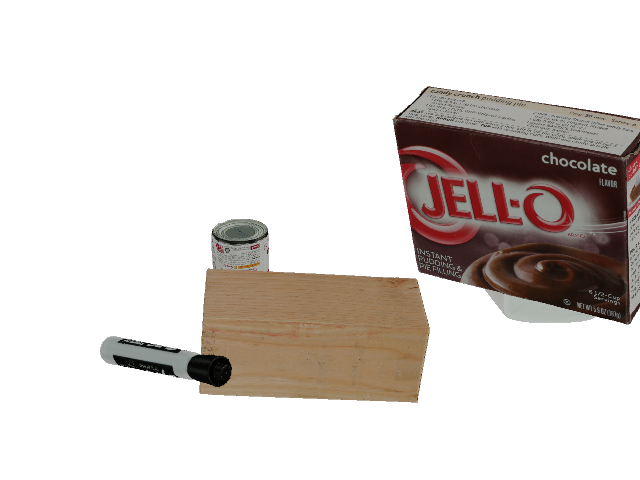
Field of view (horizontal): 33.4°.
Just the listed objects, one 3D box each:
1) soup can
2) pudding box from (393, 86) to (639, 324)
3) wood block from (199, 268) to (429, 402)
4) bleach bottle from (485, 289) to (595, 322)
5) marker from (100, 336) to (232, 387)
[{"bbox_3d":[-0.094,0.033,1.265,0.068,0.102,0.068,0,25,0],"label":"soup can"},{"bbox_3d":[0.093,-0.018,0.488,0.114,0.090,0.039,12,43,31],"label":"pudding box"},{"bbox_3d":[-0.009,0.091,1.019,0.206,0.090,0.091,3,29,-5],"label":"wood block"},{"bbox_3d":[0.171,-0.011,1.003,0.102,0.068,0.251,0,25,-14],"label":"bleach bottle"},{"bbox_3d":[-0.099,0.076,0.677,0.020,0.020,0.121,0,2,-45],"label":"marker"}]
